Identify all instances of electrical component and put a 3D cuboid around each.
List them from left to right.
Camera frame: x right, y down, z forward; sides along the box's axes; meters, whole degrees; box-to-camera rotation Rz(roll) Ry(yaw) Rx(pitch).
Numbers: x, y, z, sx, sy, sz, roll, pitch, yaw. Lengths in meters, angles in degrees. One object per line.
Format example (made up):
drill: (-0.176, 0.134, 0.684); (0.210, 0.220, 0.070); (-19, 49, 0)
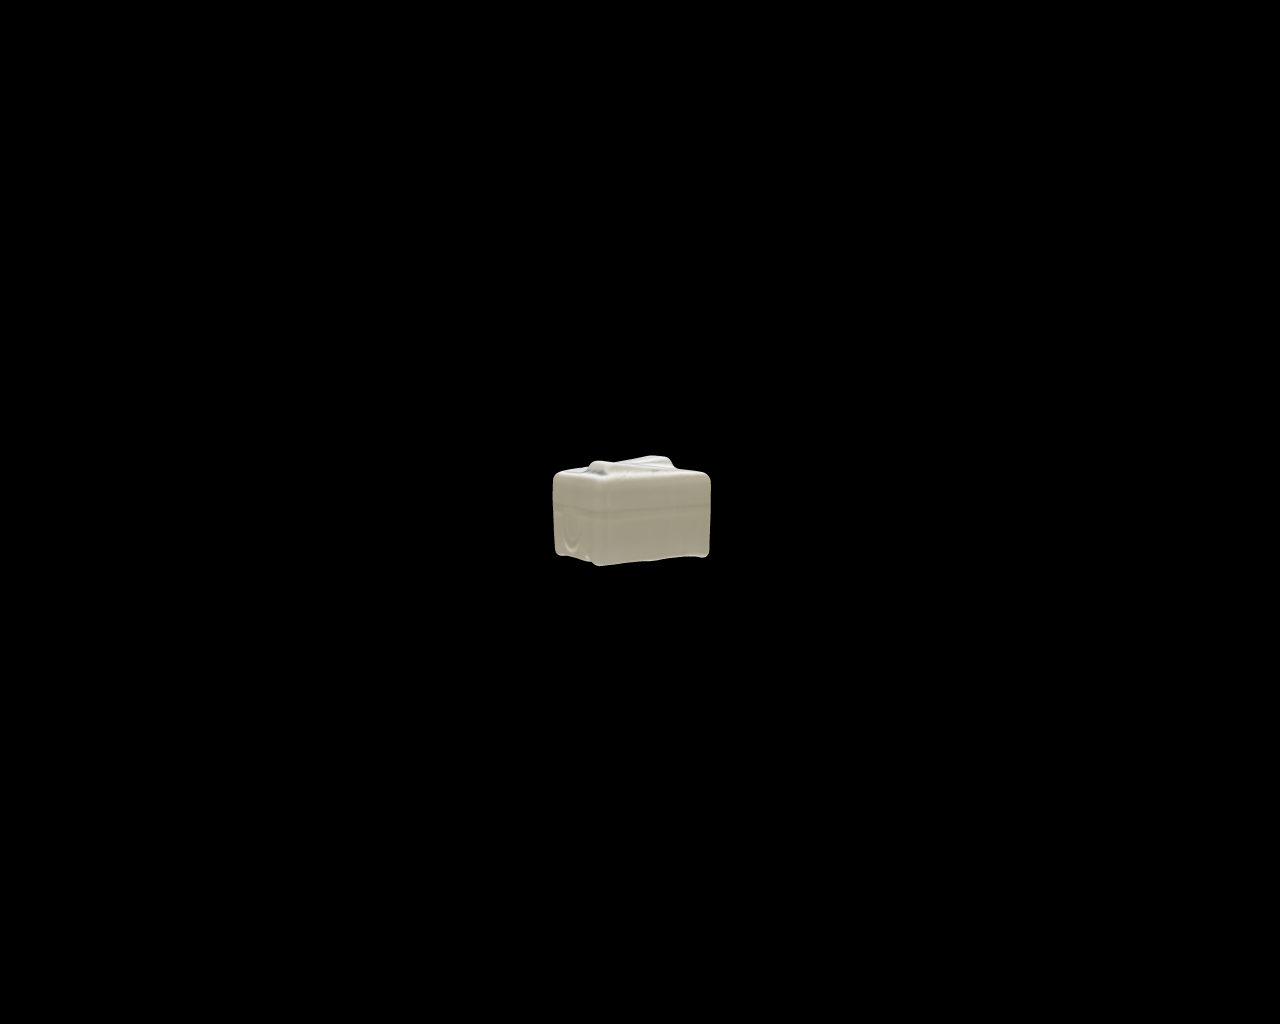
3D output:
electrical component: (0.001, -0.003, 0.650); (0.096, 0.061, 0.062); (-4, 8, -29)
